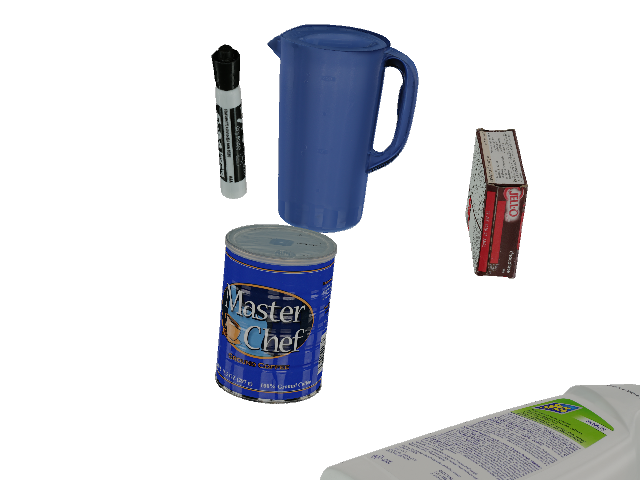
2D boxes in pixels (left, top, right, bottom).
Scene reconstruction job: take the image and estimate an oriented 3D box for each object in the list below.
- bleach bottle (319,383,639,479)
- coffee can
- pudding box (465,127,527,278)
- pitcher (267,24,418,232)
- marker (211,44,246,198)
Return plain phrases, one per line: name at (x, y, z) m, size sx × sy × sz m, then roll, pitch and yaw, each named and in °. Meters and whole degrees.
bleach bottle at (0.125, 0.131, 0.590) m, size 0.250 × 0.068 × 0.103 m, roll -12°, pitch 23°, yaw -33°
coffee can at (-0.042, 0.066, 0.992) m, size 0.103 × 0.140 × 0.103 m, roll 5°, pitch 17°, yaw -2°
pudding box at (0.151, -0.034, 0.921) m, size 0.039 × 0.090 × 0.113 m, roll 3°, pitch 31°, yaw 0°
pitcher at (0.019, -0.136, 1.310) m, size 0.144 × 0.243 × 0.149 m, roll -9°, pitch 27°, yaw -28°
marker at (-0.062, -0.080, 0.733) m, size 0.020 × 0.121 × 0.020 m, roll 0°, pitch 42°, yaw 0°
